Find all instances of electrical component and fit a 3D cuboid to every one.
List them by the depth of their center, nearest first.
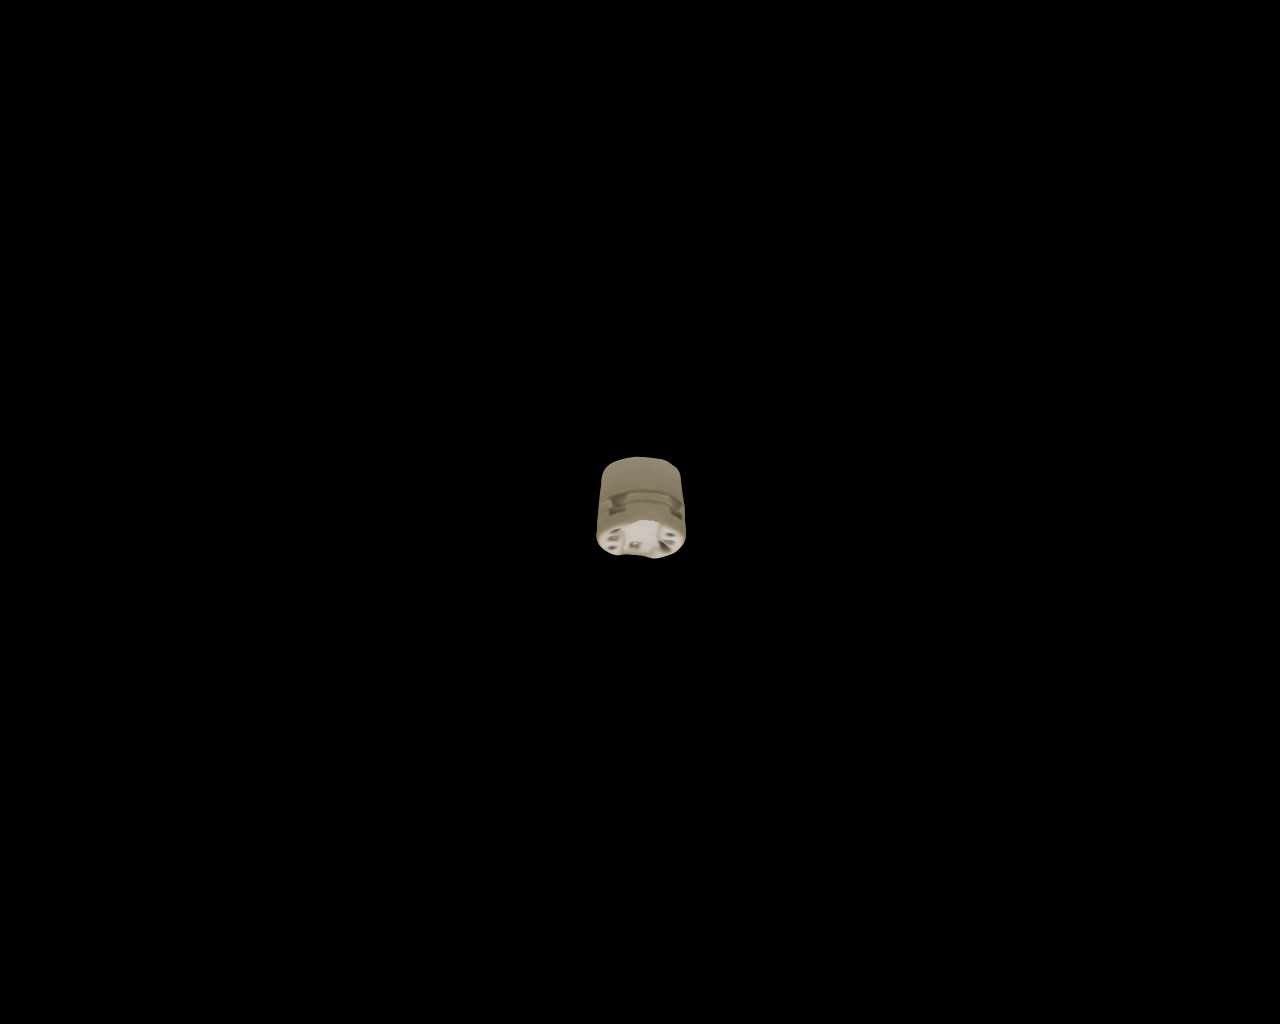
[{"bbox_3d":[0.001,-0.003,0.650,0.055,0.047,0.055,0,-27,0],"label":"electrical component"}]
